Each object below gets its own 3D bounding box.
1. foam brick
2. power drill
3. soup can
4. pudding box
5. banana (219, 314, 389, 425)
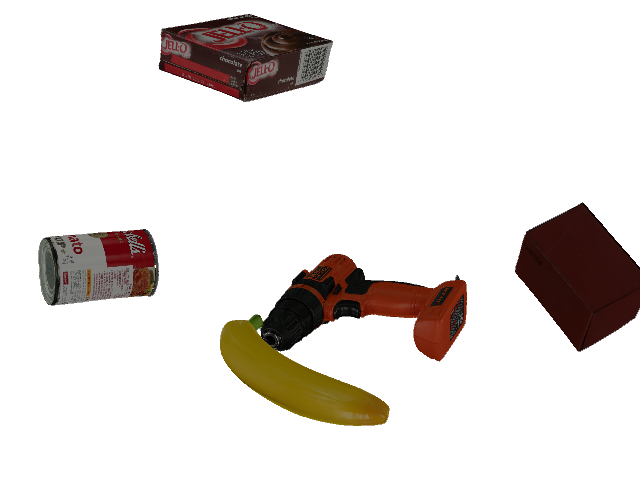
[{"bbox_3d":[0.179,0.025,0.734,0.051,0.078,0.053,-25,-31,-16],"label":"foam brick"},{"bbox_3d":[0.049,0.075,1.126,0.188,0.057,0.184,10,28,23],"label":"power drill"},{"bbox_3d":[-0.218,0.026,1.045,0.102,0.068,0.069,-5,2,-28],"label":"soup can"},{"bbox_3d":[-0.059,-0.148,0.850,0.090,0.039,0.113,24,27,28],"label":"pudding box"},{"bbox_3d":[-0.029,0.103,0.859,0.069,0.037,0.198,-21,32,-28],"label":"banana"}]
